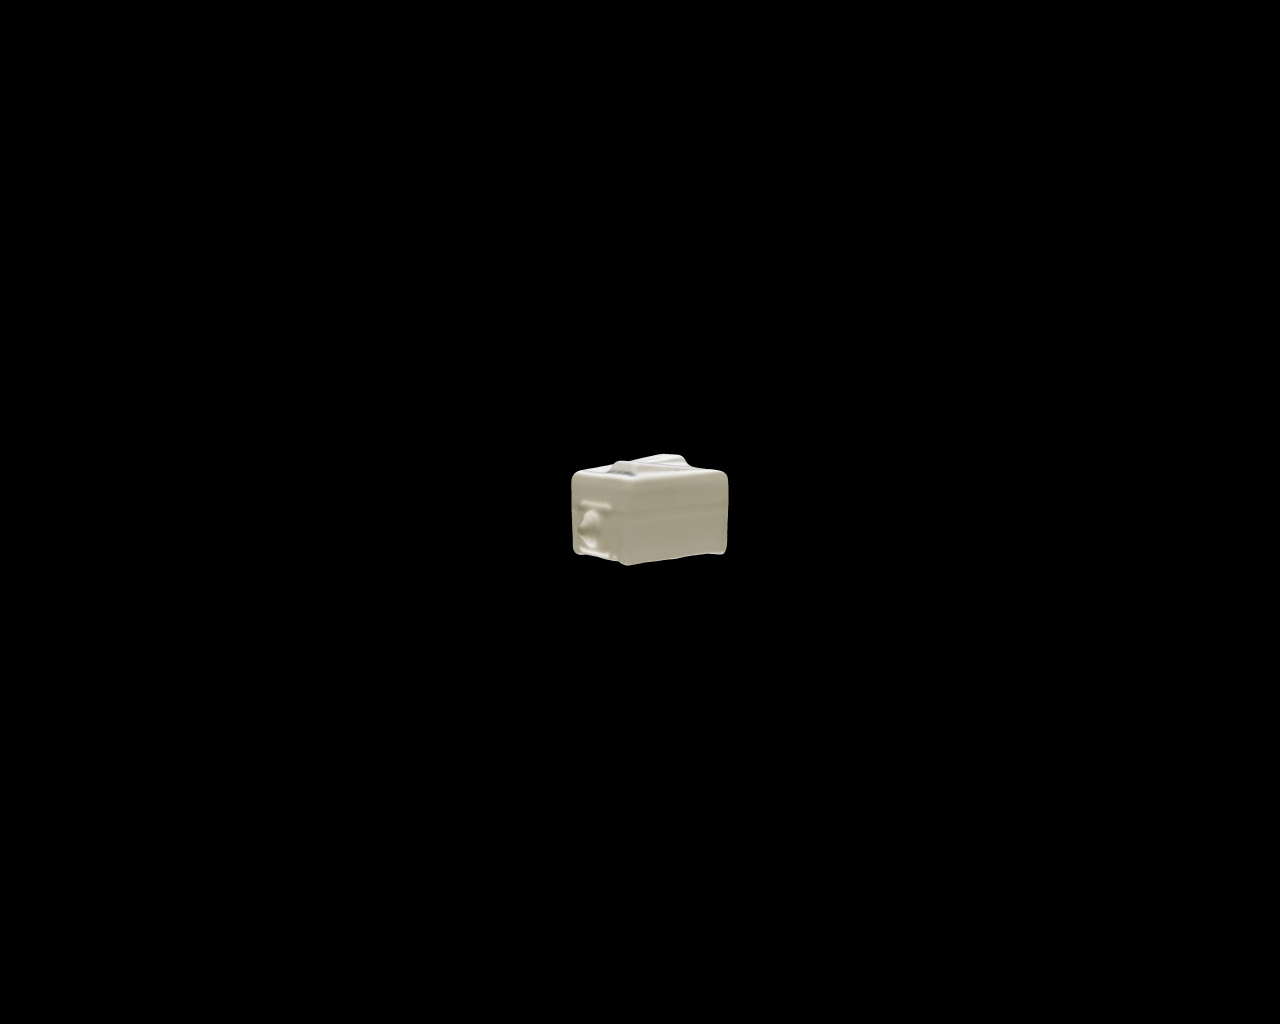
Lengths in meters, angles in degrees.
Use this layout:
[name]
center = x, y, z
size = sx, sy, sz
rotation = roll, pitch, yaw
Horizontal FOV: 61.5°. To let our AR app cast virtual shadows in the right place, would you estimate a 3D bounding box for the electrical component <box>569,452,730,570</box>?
[electrical component]
center = 0.001, -0.003, 0.650
size = 0.096, 0.061, 0.062
rotation = -6, 9, -36
